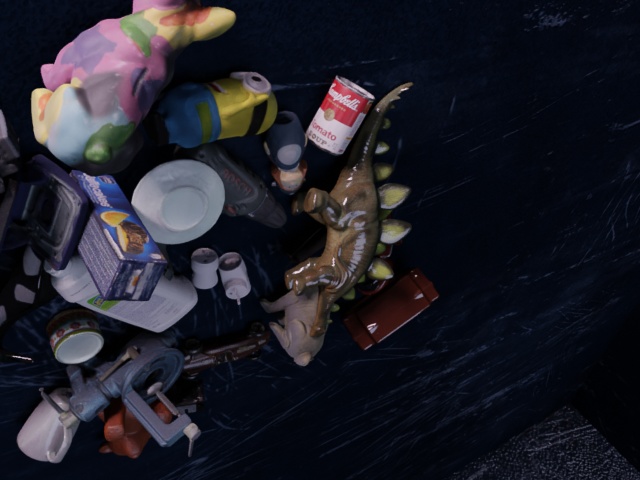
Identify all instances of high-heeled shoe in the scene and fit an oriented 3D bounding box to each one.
[{"bbox_3d":[-0.440,0.066,0.730,0.145,0.086,0.248,15,97,-5],"label":"high-heeled shoe"}]

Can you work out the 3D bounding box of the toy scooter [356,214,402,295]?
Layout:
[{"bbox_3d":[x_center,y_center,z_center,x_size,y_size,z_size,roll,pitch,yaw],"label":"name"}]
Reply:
[{"bbox_3d":[0.119,0.023,1.071,0.135,0.075,0.183,27,72,-67],"label":"toy scooter"}]

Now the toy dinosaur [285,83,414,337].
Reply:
[{"bbox_3d":[0.053,-0.041,0.924,0.198,0.105,0.470,4,107,-23],"label":"toy dinosaur"}]

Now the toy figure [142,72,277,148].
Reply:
[{"bbox_3d":[-0.141,-0.167,0.706,0.180,0.082,0.089,-26,159,-27],"label":"toy figure"}]

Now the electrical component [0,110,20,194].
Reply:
[{"bbox_3d":[-0.388,-0.087,0.561,0.134,0.115,0.058,-26,144,-16],"label":"electrical component"}]

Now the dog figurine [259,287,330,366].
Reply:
[{"bbox_3d":[0.003,0.131,1.039,0.190,0.172,0.121,-33,152,3],"label":"dog figurine"}]

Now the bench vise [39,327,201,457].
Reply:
[{"bbox_3d":[-0.295,0.253,0.872,0.223,0.241,0.128,-35,149,-36],"label":"bench vise"}]

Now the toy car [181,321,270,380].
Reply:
[{"bbox_3d":[-0.187,0.220,1.063,0.202,0.053,0.089,-8,129,-31],"label":"toy car"}]

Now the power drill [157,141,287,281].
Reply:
[{"bbox_3d":[-0.173,-0.033,0.810,0.207,0.086,0.231,-35,139,1],"label":"power drill"}]

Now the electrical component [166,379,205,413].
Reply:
[{"bbox_3d":[-0.268,0.317,1.066,0.075,0.048,0.119,-2,148,-18],"label":"electrical component"}]

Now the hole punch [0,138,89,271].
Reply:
[{"bbox_3d":[-0.341,-0.035,0.644,0.092,0.116,0.142,9,119,-36],"label":"hole punch"}]

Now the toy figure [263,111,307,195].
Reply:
[{"bbox_3d":[-0.052,-0.125,0.837,0.064,0.058,0.154,7,137,10],"label":"toy figure"}]

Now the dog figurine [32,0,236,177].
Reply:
[{"bbox_3d":[-0.193,-0.190,0.575,0.219,0.192,0.108,-33,137,17],"label":"dog figurine"}]

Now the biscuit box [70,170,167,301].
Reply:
[{"bbox_3d":[-0.261,-0.011,0.661,0.059,0.203,0.062,7,120,-47],"label":"biscuit box"}]

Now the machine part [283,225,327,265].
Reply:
[{"bbox_3d":[-0.002,-0.003,1.005,0.139,0.039,0.084,-37,146,-5],"label":"machine part"}]

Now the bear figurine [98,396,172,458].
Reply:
[{"bbox_3d":[-0.352,0.352,1.001,0.120,0.132,0.195,-5,124,-31],"label":"bear figurine"}]

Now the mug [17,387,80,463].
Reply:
[{"bbox_3d":[-0.447,0.311,0.908,0.080,0.110,0.107,26,97,-41],"label":"mug"}]

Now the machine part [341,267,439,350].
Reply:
[{"bbox_3d":[0.144,0.143,1.153,0.201,0.087,0.201,-37,175,-3],"label":"machine part"}]
